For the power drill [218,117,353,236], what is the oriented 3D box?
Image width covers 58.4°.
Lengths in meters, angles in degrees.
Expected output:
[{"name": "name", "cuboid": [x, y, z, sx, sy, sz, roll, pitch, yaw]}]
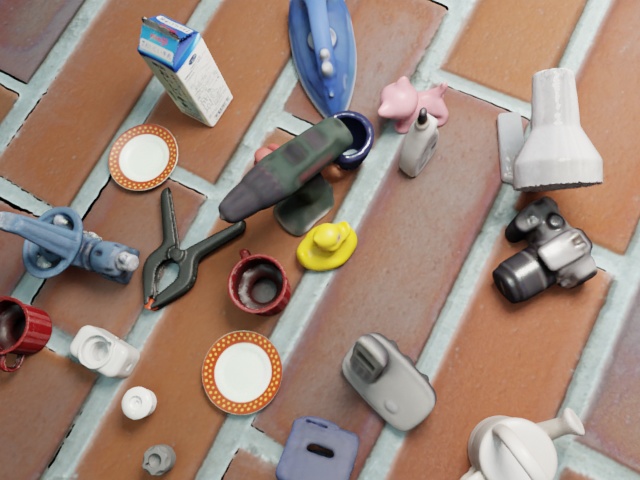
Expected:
[{"name": "power drill", "cuboid": [-0.042, -0.081, 0.887, 0.230, 0.208, 0.075, -44, 74, -6]}]

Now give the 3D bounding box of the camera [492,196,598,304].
[{"name": "camera", "cuboid": [0.328, 0.023, 0.873, 0.137, 0.101, 0.143, -30, 73, -3]}]

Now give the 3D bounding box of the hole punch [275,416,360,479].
[{"name": "hole punch", "cuboid": [-0.003, 0.313, 0.833, 0.108, 0.091, 0.101, 14, 76, 10]}]

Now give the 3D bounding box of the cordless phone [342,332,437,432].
[{"name": "cordless phone", "cuboid": [0.097, 0.196, 0.806, 0.147, 0.185, 0.094, 42, 83, 15]}]

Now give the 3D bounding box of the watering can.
[{"name": "watering can", "cuboid": [0.264, 0.281, 0.759, 0.100, 0.194, 0.173, 36, 81, 15]}]

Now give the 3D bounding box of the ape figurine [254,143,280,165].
[{"name": "ape figurine", "cuboid": [-0.085, -0.128, 0.966, 0.078, 0.092, 0.076, -44, 74, -7]}]

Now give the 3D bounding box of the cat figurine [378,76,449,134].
[{"name": "cat figurine", "cuboid": [0.153, -0.233, 0.956, 0.127, 0.118, 0.067, -15, 73, 2]}]

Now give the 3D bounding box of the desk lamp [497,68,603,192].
[{"name": "desk lamp", "cuboid": [0.335, -0.146, 0.861, 0.118, 0.214, 0.203, -3, 74, 6]}]

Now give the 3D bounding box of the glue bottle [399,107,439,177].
[{"name": "glue bottle", "cuboid": [0.160, -0.164, 0.907, 0.037, 0.173, 0.078, 35, 81, 15]}]

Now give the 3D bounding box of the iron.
[{"name": "iron", "cuboid": [0.006, -0.340, 0.989, 0.118, 0.141, 0.258, -11, 73, 3]}]

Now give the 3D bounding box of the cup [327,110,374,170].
[{"name": "cup", "cuboid": [0.033, -0.153, 0.958, 0.117, 0.095, 0.091, -12, 73, 3]}]

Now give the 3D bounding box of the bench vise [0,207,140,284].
[{"name": "bench vise", "cuboid": [-0.394, -0.004, 0.898, 0.207, 0.220, 0.121, -4, 74, 5]}]

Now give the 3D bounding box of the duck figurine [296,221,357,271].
[{"name": "duck figurine", "cuboid": [0.008, 0.003, 0.922, 0.104, 0.086, 0.077, -28, 73, -2]}]
